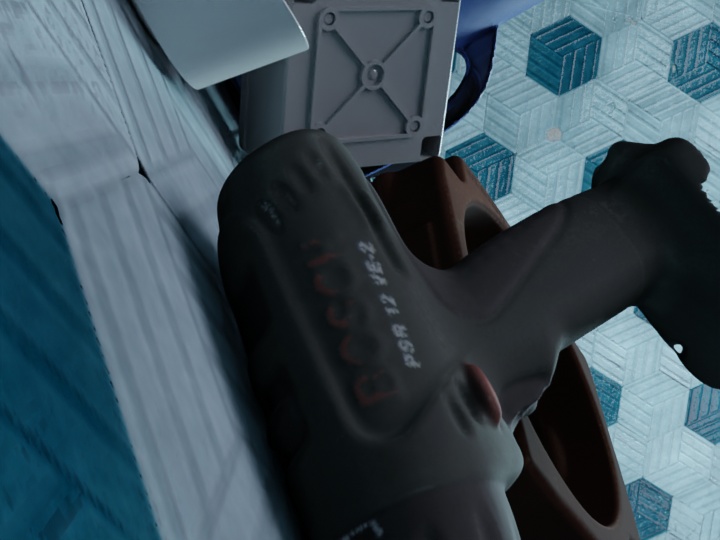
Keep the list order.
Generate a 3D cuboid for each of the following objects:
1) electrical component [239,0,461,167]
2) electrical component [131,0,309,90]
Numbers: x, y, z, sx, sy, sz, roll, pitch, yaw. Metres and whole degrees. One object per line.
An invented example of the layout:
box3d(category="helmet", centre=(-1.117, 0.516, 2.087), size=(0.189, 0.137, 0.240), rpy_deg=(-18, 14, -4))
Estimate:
box3d(category="electrical component", centre=(-0.006, -0.114, 0.592), size=(0.056, 0.109, 0.108), rpy_deg=(38, -51, 50))
box3d(category="electrical component", centre=(-0.072, -0.134, 0.497), size=(0.099, 0.064, 0.099), rpy_deg=(-25, 90, -85))
